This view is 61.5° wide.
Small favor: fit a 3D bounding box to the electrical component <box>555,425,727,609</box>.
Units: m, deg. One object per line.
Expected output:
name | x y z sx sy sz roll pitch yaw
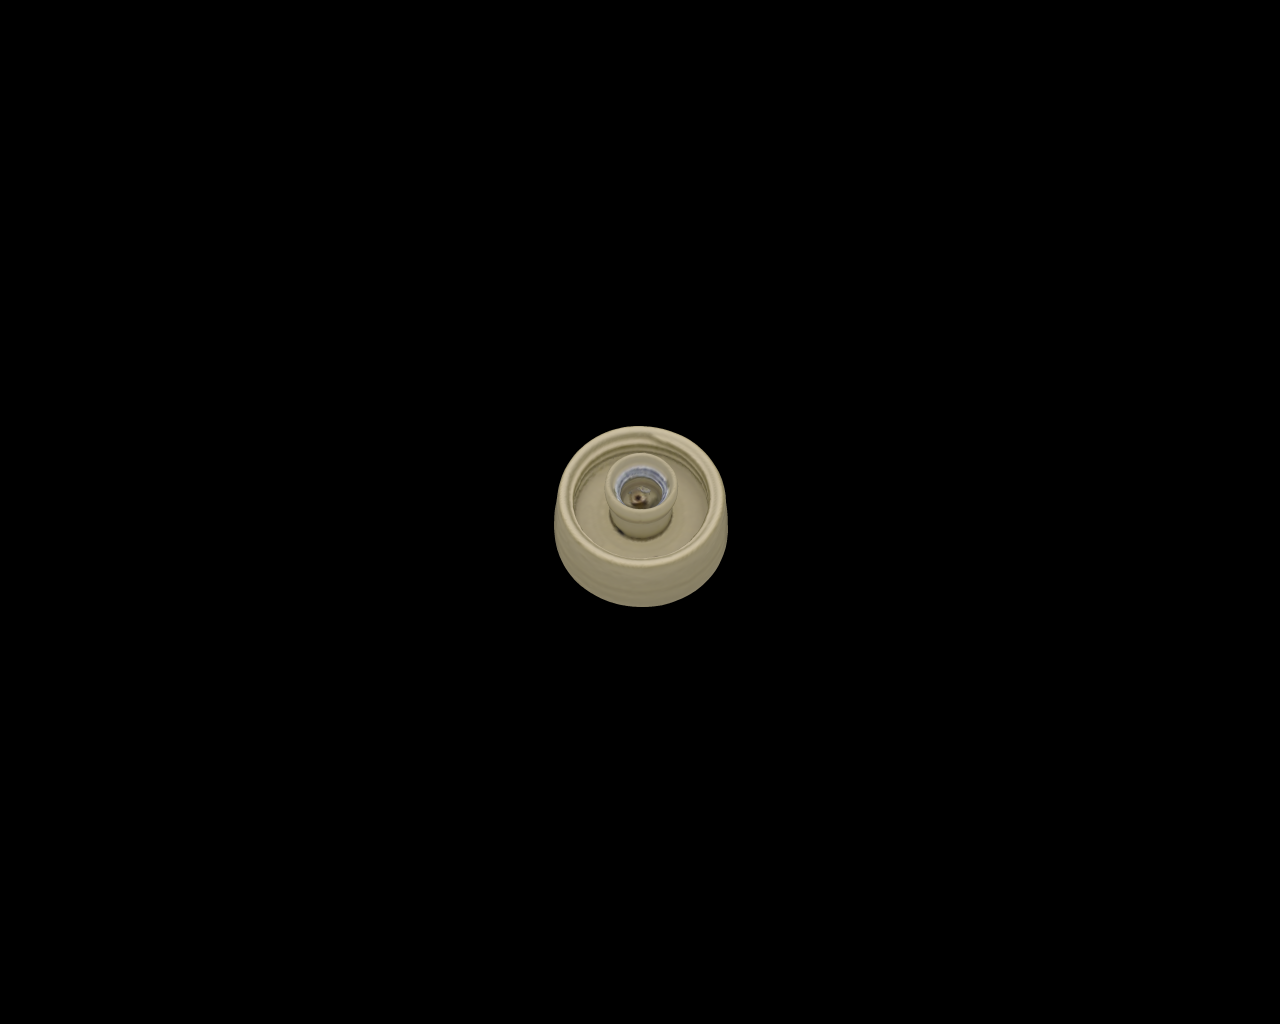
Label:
electrical component | 0.001 -0.003 0.650 0.108 0.108 0.060 0 -30 0
